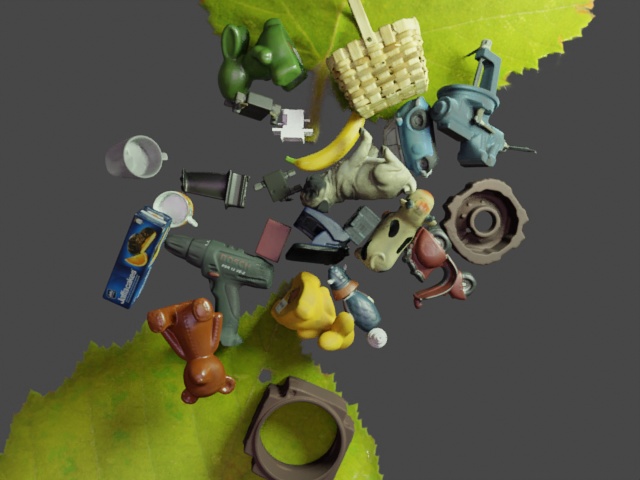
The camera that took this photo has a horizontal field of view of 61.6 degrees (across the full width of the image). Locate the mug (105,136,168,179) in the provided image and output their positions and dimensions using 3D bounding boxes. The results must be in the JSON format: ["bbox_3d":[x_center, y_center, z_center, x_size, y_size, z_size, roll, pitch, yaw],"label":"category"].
[{"bbox_3d":[-0.365,-0.160,1.056,0.107,0.109,0.080,-1,105,39],"label":"mug"}]

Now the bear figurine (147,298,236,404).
[{"bbox_3d":[-0.233,0.209,0.996,0.120,0.132,0.195,-11,86,-1],"label":"bear figurine"}]

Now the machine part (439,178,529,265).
[{"bbox_3d":[0.340,-0.038,1.127,0.179,0.056,0.179,0,95,-3],"label":"machine part"}]

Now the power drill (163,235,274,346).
[{"bbox_3d":[-0.218,0.105,1.095,0.232,0.086,0.207,10,86,-4],"label":"power drill"}]

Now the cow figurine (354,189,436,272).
[{"bbox_3d":[0.156,-0.020,1.080,0.085,0.127,0.195,37,93,-8],"label":"cow figurine"}]

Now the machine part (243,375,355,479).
[{"bbox_3d":[-0.044,0.402,1.115,0.201,0.087,0.201,24,91,-6],"label":"machine part"}]

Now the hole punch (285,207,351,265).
[{"bbox_3d":[-0.002,-0.003,1.075,0.116,0.142,0.092,11,69,-12],"label":"hole punch"}]

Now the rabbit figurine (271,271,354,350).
[{"bbox_3d":[0.010,0.160,1.084,0.173,0.162,0.122,43,78,-23],"label":"rabbit figurine"}]

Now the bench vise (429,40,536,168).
[{"bbox_3d":[0.320,-0.272,1.068,0.223,0.129,0.240,17,85,-26],"label":"bench vise"}]

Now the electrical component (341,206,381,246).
[{"bbox_3d":[0.082,-0.031,1.079,0.048,0.119,0.075,42,88,-5],"label":"electrical component"}]

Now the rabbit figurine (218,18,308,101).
[{"bbox_3d":[-0.133,-0.345,1.049,0.170,0.121,0.159,-25,102,13],"label":"rabbit figurine"}]

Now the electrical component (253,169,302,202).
[{"bbox_3d":[-0.088,-0.109,1.111,0.094,0.021,0.063,-22,95,-3],"label":"electrical component"}]

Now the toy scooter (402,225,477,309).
[{"bbox_3d":[0.230,0.067,1.118,0.135,0.075,0.183,-35,100,0],"label":"toy scooter"}]

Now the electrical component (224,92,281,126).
[{"bbox_3d":[-0.129,-0.256,1.051,0.102,0.078,0.045,15,72,-30],"label":"electrical component"}]

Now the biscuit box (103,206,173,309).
[{"bbox_3d":[-0.360,0.036,1.055,0.063,0.059,0.202,26,111,-6],"label":"biscuit box"}]

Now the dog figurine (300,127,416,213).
[{"bbox_3d":[0.072,-0.099,1.064,0.190,0.121,0.172,-46,54,3],"label":"dog figurine"}]

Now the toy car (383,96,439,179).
[{"bbox_3d":[0.181,-0.205,1.091,0.103,0.109,0.161,-4,106,21],"label":"toy car"}]

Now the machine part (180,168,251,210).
[{"bbox_3d":[-0.217,-0.108,1.096,0.139,0.039,0.084,11,98,-6],"label":"machine part"}]

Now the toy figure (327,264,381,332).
[{"bbox_3d":[0.064,0.120,1.117,0.058,0.064,0.154,-37,90,37],"label":"toy figure"}]
